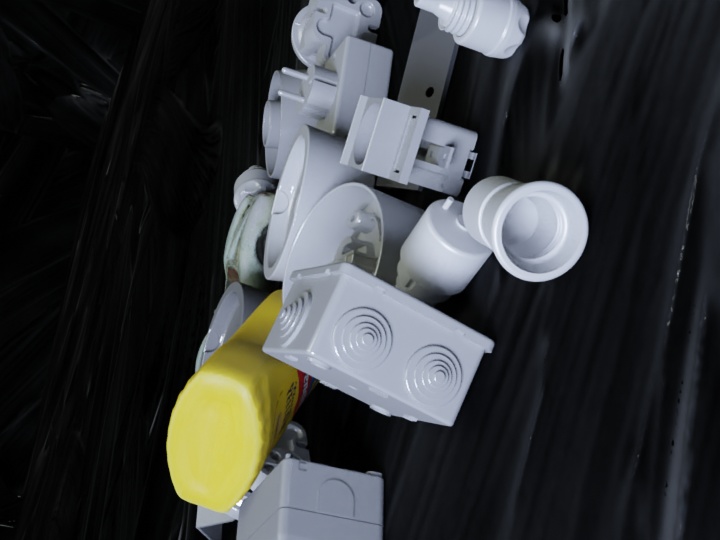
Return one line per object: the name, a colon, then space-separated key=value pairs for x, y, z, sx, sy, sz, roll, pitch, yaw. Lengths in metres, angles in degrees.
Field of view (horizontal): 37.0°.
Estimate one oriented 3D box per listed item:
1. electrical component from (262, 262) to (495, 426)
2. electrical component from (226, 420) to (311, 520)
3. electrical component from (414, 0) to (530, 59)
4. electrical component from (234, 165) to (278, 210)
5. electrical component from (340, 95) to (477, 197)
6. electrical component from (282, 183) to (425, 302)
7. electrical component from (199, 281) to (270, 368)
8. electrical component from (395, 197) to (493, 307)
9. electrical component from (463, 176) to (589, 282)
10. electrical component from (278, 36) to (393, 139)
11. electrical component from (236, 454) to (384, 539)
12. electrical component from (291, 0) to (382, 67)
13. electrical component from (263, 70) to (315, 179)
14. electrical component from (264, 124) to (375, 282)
electrical component: x=0.005 y=0.039 z=0.546 sx=0.048 sy=0.100 sz=0.100 roll=-65 pitch=17 yaw=-12
electrical component: x=-0.072 y=0.137 z=0.748 sx=0.057 sy=0.058 sz=0.078 roll=-62 pitch=23 yaw=26
electrical component: x=0.059 y=-0.139 z=0.585 sx=0.035 sy=0.061 sz=0.035 roll=-165 pitch=90 yaw=-71
electrical component: x=-0.096 y=-0.075 z=0.997 sx=0.062 sy=0.043 sz=0.043 roll=-101 pitch=32 yaw=-55
electrical component: x=0.029 y=-0.070 z=0.613 sx=0.081 sy=0.064 sz=0.042 roll=-145 pitch=73 yaw=-70
electrical component: x=0.000 y=0.000 z=0.640 sx=0.099 sy=0.064 sz=0.099 roll=-165 pitch=90 yaw=-71
electrical component: x=-0.079 y=0.068 z=0.814 sx=0.108 sy=0.060 sz=0.108 roll=-165 pitch=90 yaw=-71
electrical component: x=0.039 y=-0.002 z=0.569 sx=0.040 sy=0.040 sz=0.078 roll=-93 pitch=26 yaw=-42
electrical component: x=0.072 y=-0.023 z=0.495 sx=0.065 sy=0.044 sz=0.044 roll=-134 pitch=61 yaw=-74
electrical component: x=-0.023 y=-0.126 z=0.783 sx=0.047 sy=0.076 sz=0.083 roll=144 pitch=138 yaw=-61
electrical component: x=-0.033 y=0.156 z=0.616 sx=0.096 sy=0.062 sz=0.061 roll=129 pitch=150 yaw=-49
electrical component: x=-0.021 y=-0.190 z=0.856 sx=0.057 sy=0.058 sz=0.078 roll=-15 pitch=62 yaw=65
electrical component: x=-0.048 y=-0.122 z=0.905 sx=0.099 sy=0.064 sz=0.099 roll=-178 pitch=90 yaw=-77
electrical component: x=-0.022 y=-0.039 z=0.732 sx=0.108 sy=0.060 sz=0.108 roll=-166 pitch=90 yaw=-77
